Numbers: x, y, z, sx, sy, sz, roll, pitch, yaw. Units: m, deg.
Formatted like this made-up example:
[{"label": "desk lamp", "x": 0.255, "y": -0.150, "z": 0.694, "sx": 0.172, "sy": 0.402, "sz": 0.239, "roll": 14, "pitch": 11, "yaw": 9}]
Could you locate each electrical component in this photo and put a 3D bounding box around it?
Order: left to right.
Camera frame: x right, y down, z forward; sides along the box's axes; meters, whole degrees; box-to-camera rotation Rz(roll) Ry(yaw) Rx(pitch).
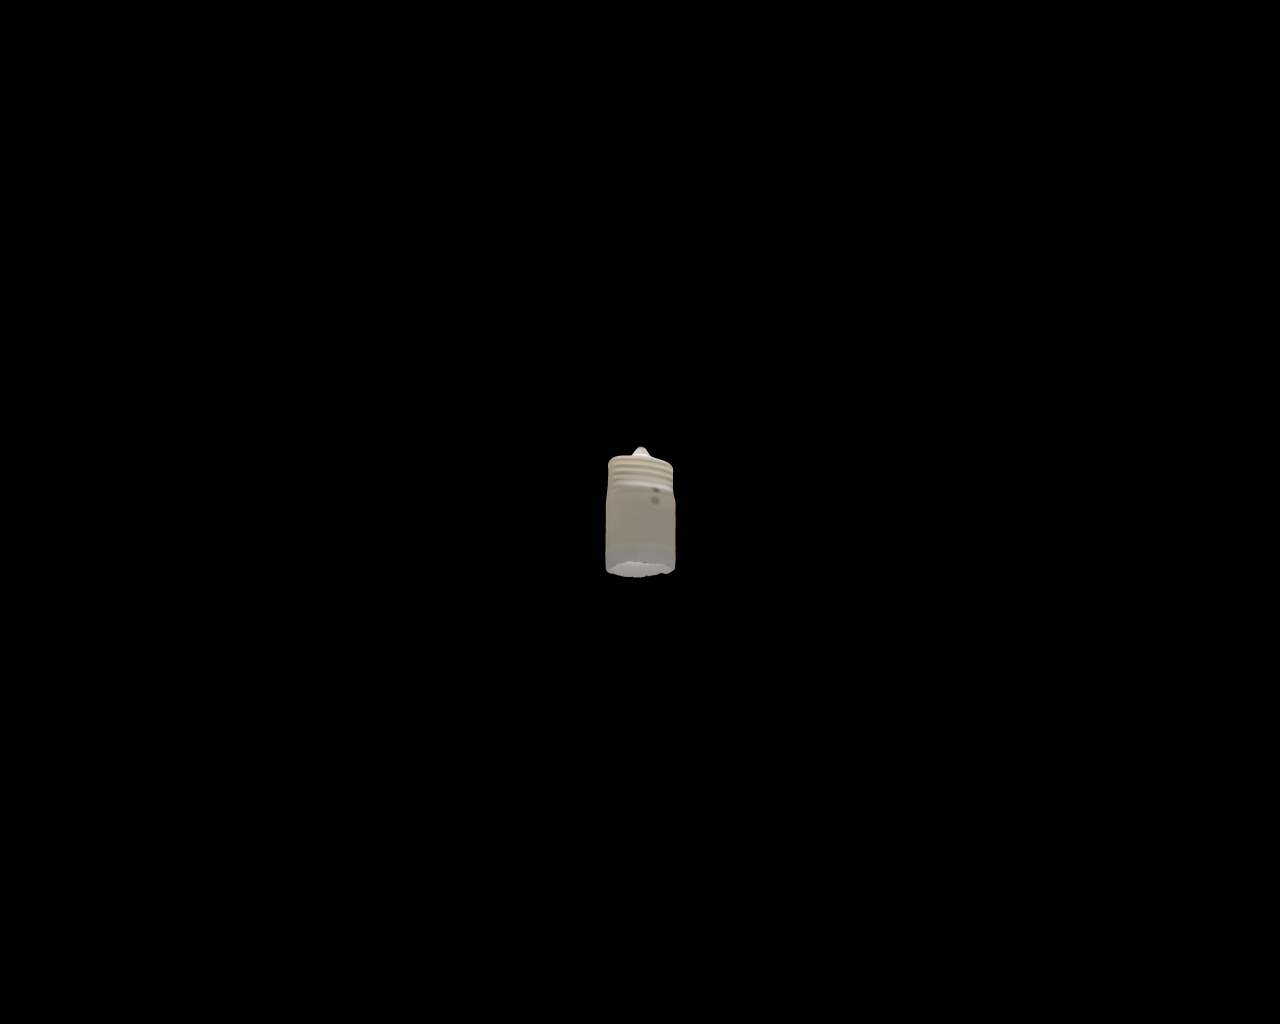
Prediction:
[{"label": "electrical component", "x": 0.001, "y": -0.003, "z": 0.650, "sx": 0.043, "sy": 0.081, "sz": 0.043, "roll": 0, "pitch": -16, "yaw": 0}]
